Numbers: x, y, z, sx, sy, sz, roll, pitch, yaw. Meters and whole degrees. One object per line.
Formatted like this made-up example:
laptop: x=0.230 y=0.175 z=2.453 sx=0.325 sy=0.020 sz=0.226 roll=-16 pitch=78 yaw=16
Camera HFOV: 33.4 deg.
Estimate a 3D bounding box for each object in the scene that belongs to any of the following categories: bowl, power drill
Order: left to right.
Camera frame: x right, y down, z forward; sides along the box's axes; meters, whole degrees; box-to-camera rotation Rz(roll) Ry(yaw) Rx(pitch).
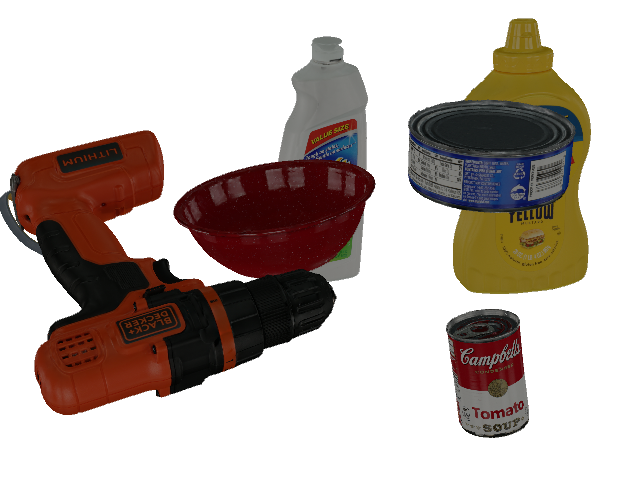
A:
power drill: x=-0.105 y=0.011 z=0.673 sx=0.184 sy=0.057 sz=0.188 roll=-16 pitch=48 yaw=-21
bowl: x=-0.033 y=-0.013 z=0.854 sx=0.162 sy=0.055 sz=0.162 roll=-8 pitch=22 yaw=3

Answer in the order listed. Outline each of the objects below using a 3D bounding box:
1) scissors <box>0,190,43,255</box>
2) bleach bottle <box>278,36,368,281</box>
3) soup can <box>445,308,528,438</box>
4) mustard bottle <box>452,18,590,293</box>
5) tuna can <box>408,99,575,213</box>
scissors: x=-0.258 y=0.019 z=1.122 sx=0.016 sy=0.201 sz=0.096 roll=-26 pitch=24 yaw=28
bleach bottle: x=-0.004 y=-0.081 z=1.086 sx=0.102 sy=0.251 sz=0.068 roll=-5 pitch=27 yaw=-12
soup can: x=0.157 y=0.124 z=0.999 sx=0.068 sy=0.102 sz=0.068 roll=-9 pitch=18 yaw=3
mustard bottle: x=0.143 y=-0.060 z=0.757 sx=0.096 sy=0.192 sz=0.058 roll=-5 pitch=19 yaw=-5
tuna can: x=0.089 y=-0.045 z=0.560 sx=0.086 sy=0.034 sz=0.086 roll=0 pitch=25 yaw=0
